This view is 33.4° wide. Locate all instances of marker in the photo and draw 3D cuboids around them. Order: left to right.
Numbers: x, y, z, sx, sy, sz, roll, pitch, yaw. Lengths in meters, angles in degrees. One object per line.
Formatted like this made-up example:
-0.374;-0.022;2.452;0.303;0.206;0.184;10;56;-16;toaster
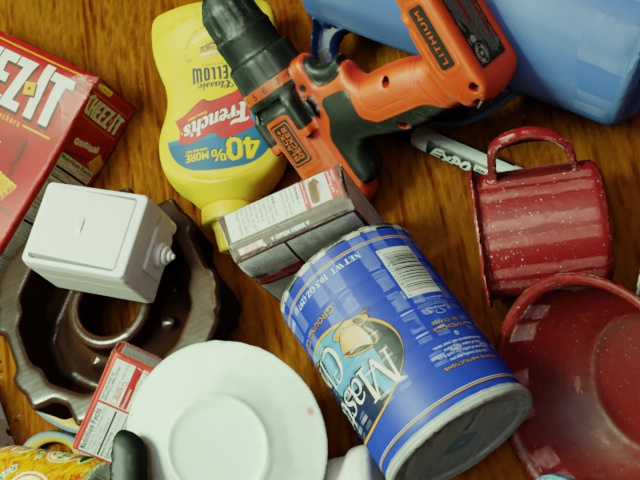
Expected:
0.095;-0.063;0.758;0.121;0.020;0.020;28;85;23;marker

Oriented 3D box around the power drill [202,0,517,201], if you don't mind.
0.021;-0.121;0.705;0.188;0.057;0.184;-26;103;45;power drill

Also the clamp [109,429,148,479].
-0.121;0.231;0.637;0.164;0.036;0.210;-47;67;6;clamp

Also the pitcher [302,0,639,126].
0.113;-0.161;0.729;0.243;0.149;0.144;28;56;20;pitcher

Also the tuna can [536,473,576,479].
0.147;0.183;0.635;0.033;0.086;0.086;-27;65;-25;tuna can

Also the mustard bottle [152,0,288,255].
-0.072;-0.082;0.796;0.096;0.058;0.191;-7;73;3;mustard bottle

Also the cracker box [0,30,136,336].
-0.274;-0.056;0.848;0.164;0.072;0.213;26;83;22;cracker box

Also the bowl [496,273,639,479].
0.180;0.094;0.641;0.055;0.162;0.162;-12;64;-33;bowl

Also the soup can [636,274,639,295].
0.251;0.024;0.657;0.102;0.068;0.068;11;78;19;soup can

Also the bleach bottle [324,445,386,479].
-0.072;0.208;0.714;0.251;0.068;0.102;-13;70;17;bleach bottle

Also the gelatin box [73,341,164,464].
-0.108;0.118;0.706;0.089;0.030;0.073;24;101;-4;gelatin box

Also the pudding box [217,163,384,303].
-0.005;0.001;0.722;0.090;0.113;0.039;-24;66;9;pudding box

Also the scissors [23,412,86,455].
-0.141;0.163;0.772;0.202;0.016;0.096;27;84;23;scissors

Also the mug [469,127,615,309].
0.141;-0.017;0.685;0.081;0.093;0.117;-8;112;10;mug

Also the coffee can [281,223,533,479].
0.052;0.074;0.679;0.103;0.102;0.140;-37;60;5;coffee can
